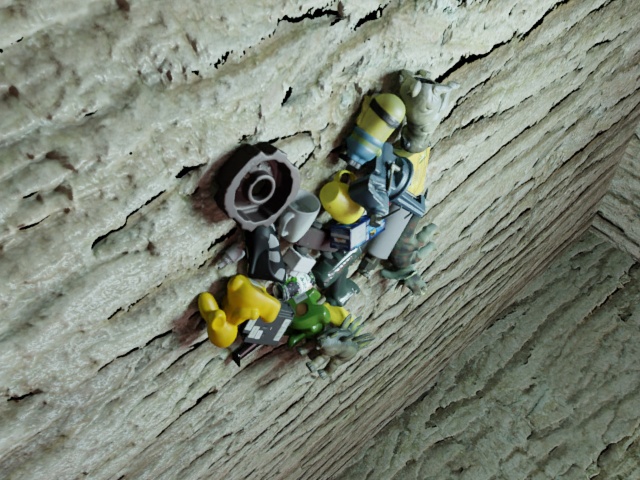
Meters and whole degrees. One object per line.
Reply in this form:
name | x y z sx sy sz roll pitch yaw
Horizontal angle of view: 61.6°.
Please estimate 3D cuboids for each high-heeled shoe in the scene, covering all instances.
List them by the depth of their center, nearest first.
high-heeled shoe | -0.117 0.019 1.227 0.248 0.086 0.145 44 55 -77

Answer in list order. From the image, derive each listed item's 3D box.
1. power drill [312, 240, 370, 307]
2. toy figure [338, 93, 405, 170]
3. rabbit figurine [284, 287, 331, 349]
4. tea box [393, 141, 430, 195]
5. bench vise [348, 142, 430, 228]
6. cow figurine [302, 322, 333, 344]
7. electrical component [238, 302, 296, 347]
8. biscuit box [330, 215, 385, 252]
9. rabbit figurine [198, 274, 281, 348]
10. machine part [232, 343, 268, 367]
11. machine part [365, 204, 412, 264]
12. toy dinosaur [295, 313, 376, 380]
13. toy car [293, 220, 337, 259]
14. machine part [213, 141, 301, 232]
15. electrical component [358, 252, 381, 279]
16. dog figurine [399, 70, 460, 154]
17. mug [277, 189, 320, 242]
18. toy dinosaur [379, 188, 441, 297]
power drill | 0.075 0.081 1.499 0.232 0.086 0.207 -39 153 -28
toy figure | 0.117 -0.238 1.185 0.180 0.089 0.082 -58 153 11
rabbit figurine | -0.038 0.232 1.483 0.159 0.121 0.170 -36 145 -8
tea box | 0.224 -0.182 1.405 0.098 0.068 0.169 -35 148 -23
bench vise | 0.180 -0.111 1.278 0.240 0.224 0.129 26 138 -36
cow figurine | -0.016 0.314 1.656 0.098 0.068 0.167 -23 138 -28
electrical component | -0.145 0.203 1.358 0.134 0.058 0.115 20 108 -36
biscuit box | 0.100 -0.032 1.363 0.202 0.063 0.059 -29 123 -54
rabbit figurine | -0.197 0.171 1.216 0.173 0.122 0.162 -53 144 8
machine part | -0.177 0.282 1.448 0.139 0.039 0.084 -39 156 -20
machine part | 0.196 -0.033 1.525 0.079 0.079 0.243 -2 125 -51
toy dinosaur | 0.060 0.307 1.546 0.198 0.105 0.471 -34 162 2
toy car | -0.003 -0.004 1.331 0.202 0.053 0.089 9 113 -60
machine part | -0.123 -0.105 1.050 0.179 0.056 0.179 -28 137 -29
electrical component | 0.155 0.072 1.623 0.102 0.045 0.078 -55 147 11
dog figurine | 0.220 -0.277 1.226 0.172 0.121 0.190 -14 131 -44
mug | -0.057 -0.041 1.185 0.109 0.081 0.107 -53 168 -47
toy dinosaur | 0.260 0.016 1.636 0.192 0.131 0.404 -39 142 -17
